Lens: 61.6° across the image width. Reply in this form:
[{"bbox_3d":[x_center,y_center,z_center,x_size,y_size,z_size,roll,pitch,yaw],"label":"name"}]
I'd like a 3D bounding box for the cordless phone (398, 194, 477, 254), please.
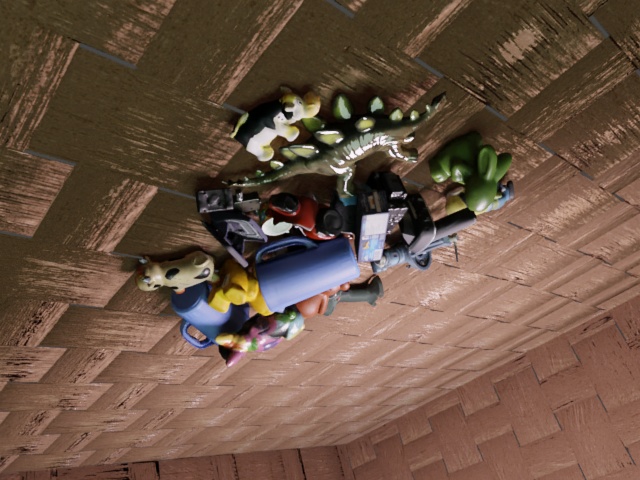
[{"bbox_3d":[0.280,-0.062,1.329,0.184,0.147,0.088,-22,139,11],"label":"cordless phone"}]

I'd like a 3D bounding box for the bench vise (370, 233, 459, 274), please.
[{"bbox_3d":[0.257,0.024,1.462,0.241,0.129,0.223,-20,161,39],"label":"bench vise"}]

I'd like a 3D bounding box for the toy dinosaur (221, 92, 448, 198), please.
[{"bbox_3d":[0.032,-0.183,1.073,0.472,0.105,0.198,-26,141,16],"label":"toy dinosaur"}]

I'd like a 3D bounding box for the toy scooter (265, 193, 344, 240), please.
[{"bbox_3d":[-0.047,-0.050,1.165,0.183,0.075,0.135,24,161,-31],"label":"toy scooter"}]

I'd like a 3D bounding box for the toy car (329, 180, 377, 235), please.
[{"bbox_3d":[0.074,-0.084,1.234,0.109,0.103,0.161,5,148,-9],"label":"toy car"}]

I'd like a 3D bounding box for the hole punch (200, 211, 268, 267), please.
[{"bbox_3d":[-0.194,-0.016,1.223,0.092,0.116,0.142,-50,150,-7],"label":"hole punch"}]

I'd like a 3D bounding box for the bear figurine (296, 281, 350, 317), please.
[{"bbox_3d":[-0.003,0.123,1.486,0.120,0.132,0.195,34,122,-8],"label":"bear figurine"}]

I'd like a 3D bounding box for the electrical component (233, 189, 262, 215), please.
[{"bbox_3d":[-0.163,-0.083,1.201,0.063,0.021,0.094,-12,148,-9],"label":"electrical component"}]

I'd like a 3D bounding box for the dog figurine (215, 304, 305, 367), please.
[{"bbox_3d":[-0.171,0.254,1.441,0.219,0.108,0.191,-22,174,-46],"label":"dog figurine"}]

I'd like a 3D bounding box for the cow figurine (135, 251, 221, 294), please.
[{"bbox_3d":[-0.355,0.079,1.306,0.195,0.085,0.127,-15,155,1],"label":"cow figurine"}]

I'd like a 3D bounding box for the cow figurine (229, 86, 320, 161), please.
[{"bbox_3d":[-0.084,-0.224,0.980,0.167,0.068,0.098,-35,138,26],"label":"cow figurine"}]

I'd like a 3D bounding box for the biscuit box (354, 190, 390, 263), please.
[{"bbox_3d":[0.110,-0.025,1.175,0.059,0.063,0.202,-6,149,-4],"label":"biscuit box"}]

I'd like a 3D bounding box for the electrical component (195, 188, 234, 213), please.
[{"bbox_3d":[-0.225,-0.083,1.139,0.075,0.047,0.119,-7,-175,-12],"label":"electrical component"}]

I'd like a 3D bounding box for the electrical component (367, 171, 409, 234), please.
[{"bbox_3d":[0.148,-0.093,1.247,0.058,0.115,0.134,-7,147,-24],"label":"electrical component"}]

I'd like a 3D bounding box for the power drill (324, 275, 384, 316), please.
[{"bbox_3d":[0.088,0.161,1.653,0.207,0.086,0.231,-9,149,-20],"label":"power drill"}]

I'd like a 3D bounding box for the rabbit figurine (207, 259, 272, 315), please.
[{"bbox_3d":[-0.190,0.132,1.400,0.173,0.162,0.122,31,126,-24],"label":"rabbit figurine"}]

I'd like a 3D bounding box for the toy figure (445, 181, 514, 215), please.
[{"bbox_3d":[0.411,-0.104,1.382,0.180,0.089,0.082,-10,141,-7],"label":"toy figure"}]

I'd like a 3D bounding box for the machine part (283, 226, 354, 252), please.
[{"bbox_3d":[-0.003,-0.004,1.372,0.179,0.056,0.179,-11,147,-8],"label":"machine part"}]

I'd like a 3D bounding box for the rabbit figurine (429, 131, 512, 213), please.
[{"bbox_3d":[0.354,-0.147,1.208,0.121,0.170,0.159,8,141,-36],"label":"rabbit figurine"}]
